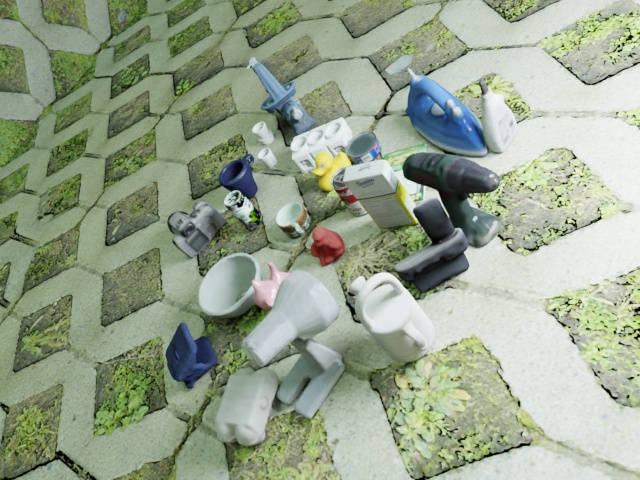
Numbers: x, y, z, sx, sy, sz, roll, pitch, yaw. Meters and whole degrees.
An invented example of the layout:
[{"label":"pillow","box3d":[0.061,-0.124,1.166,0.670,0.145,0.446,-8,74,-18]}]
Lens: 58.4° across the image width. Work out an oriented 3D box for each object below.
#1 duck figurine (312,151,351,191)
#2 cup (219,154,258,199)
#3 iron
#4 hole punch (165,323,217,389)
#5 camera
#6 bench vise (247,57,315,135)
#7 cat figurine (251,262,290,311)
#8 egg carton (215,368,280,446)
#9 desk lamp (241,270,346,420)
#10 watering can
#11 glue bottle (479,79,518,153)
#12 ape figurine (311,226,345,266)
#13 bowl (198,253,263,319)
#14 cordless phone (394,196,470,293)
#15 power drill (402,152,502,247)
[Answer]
[{"label":"duck figurine","box3d":[0.023,-0.184,1.409,0.077,0.086,0.105,27,73,45]},{"label":"cup","box3d":[-0.204,-0.166,1.547,0.091,0.095,0.118,24,71,45]},{"label":"iron","box3d":[0.277,-0.292,1.279,0.118,0.142,0.257,-38,42,2]},{"label":"hole punch","box3d":[-0.297,0.254,1.261,0.101,0.091,0.108,-42,42,-2]},{"label":"camera","box3d":[-0.354,-0.048,1.549,0.143,0.101,0.136,-49,43,-10]},{"label":"bench vise","box3d":[-0.104,-0.408,1.588,0.206,0.220,0.121,26,72,45]},{"label":"cat figurine","box3d":[-0.102,0.106,1.228,0.067,0.118,0.128,-16,47,24]},{"label":"egg carton","box3d":[-0.138,0.321,1.109,0.107,0.070,0.150,-6,52,31]},{"label":"desk lamp","box3d":[-0.039,0.187,1.044,0.117,0.214,0.203,19,68,43]},{"label":"watering can","box3d":[0.115,0.126,1.002,0.172,0.195,0.101,10,61,40]},{"label":"glue bottle","box3d":[0.357,-0.263,1.175,0.037,0.174,0.078,23,70,44]},{"label":"ape figurine","box3d":[0.012,0.004,1.253,0.077,0.092,0.076,9,61,40]},{"label":"bowl","box3d":[-0.193,0.117,1.316,0.167,0.075,0.167,-19,46,21]},{"label":"cordless phone","box3d":[0.189,0.000,1.063,0.147,0.186,0.094,-34,43,7]},{"label":"power drill","box3d":[0.261,-0.082,1.064,0.076,0.209,0.228,-49,43,-10]}]
